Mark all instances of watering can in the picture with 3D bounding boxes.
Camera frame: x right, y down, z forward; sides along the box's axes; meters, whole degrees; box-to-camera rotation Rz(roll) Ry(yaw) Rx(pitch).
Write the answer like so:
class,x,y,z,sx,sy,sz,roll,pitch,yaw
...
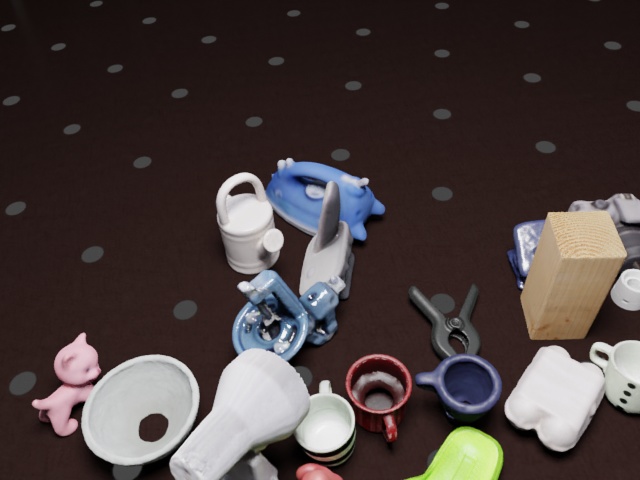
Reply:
class,x,y,z,sx,sy,sz,roll,pitch,yaw
watering can,-0.125,-0.034,1.016,0.172,0.194,0.101,21,52,22

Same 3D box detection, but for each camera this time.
class,x,y,z,sx,sy,sz,roll,pitch,yaw
camera,0.521,-0.009,1.006,0.143,0.101,0.137,-1,47,4

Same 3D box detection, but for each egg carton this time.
class,x,y,z,sx,sy,sz,roll,pitch,yaw
egg carton,0.340,0.226,0.824,0.107,0.069,0.150,28,55,27

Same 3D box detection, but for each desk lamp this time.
class,x,y,z,sx,sy,sz,roll,pitch,yaw
desk lamp,-0.103,0.269,0.721,0.117,0.214,0.203,22,53,23

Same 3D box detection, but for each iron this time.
class,x,y,z,sx,sy,sz,roll,pitch,yaw
iron,-0.009,-0.096,1.100,0.257,0.142,0.119,20,52,22

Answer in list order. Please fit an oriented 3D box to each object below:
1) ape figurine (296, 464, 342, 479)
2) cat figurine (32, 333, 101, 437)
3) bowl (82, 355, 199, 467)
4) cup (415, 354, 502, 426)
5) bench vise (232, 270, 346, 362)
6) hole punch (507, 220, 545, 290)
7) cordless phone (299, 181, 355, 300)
class,x,y,z,sx,sy,sz,roll,pitch,yaw
ape figurine,-0.003,0.325,0.745,0.076,0.092,0.078,-1,47,4
cat figurine,-0.377,0.211,0.862,0.067,0.118,0.128,21,52,22
bowl,-0.252,0.258,0.838,0.167,0.075,0.167,-2,47,3
cup,0.193,0.224,0.821,0.117,0.095,0.091,4,48,8
bench vise,-0.057,0.098,0.871,0.121,0.220,0.208,23,53,24
hole punch,0.390,0.026,0.990,0.108,0.091,0.101,-4,47,1
cordless phone,0.009,0.003,0.977,0.094,0.185,0.147,1,47,6
